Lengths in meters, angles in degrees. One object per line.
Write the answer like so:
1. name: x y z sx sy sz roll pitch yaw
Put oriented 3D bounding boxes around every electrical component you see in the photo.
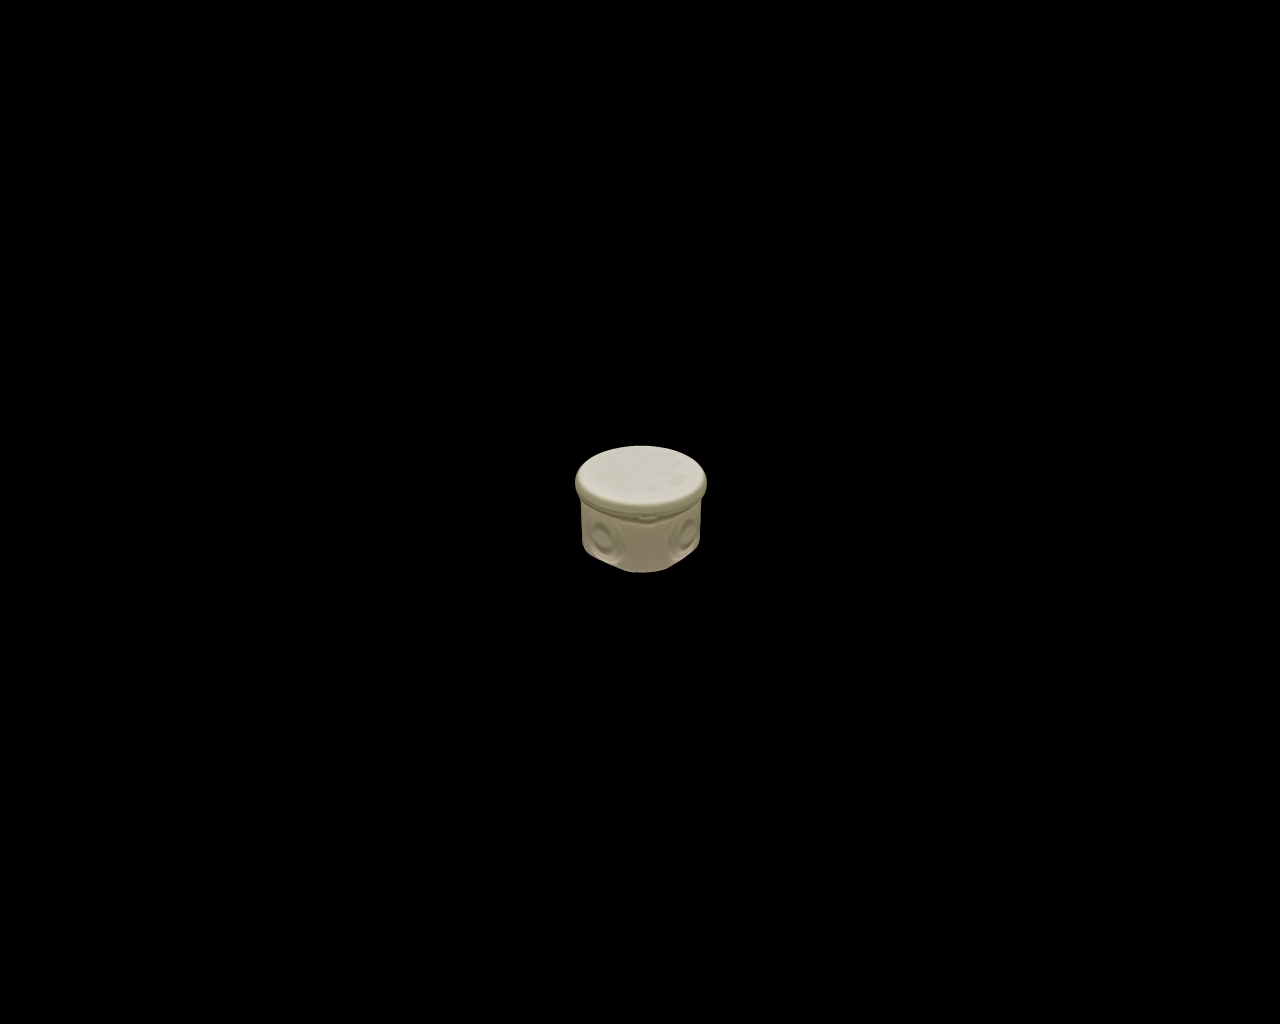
1. electrical component: 0.001 -0.003 0.650 0.080 0.050 0.080 0 30 0
